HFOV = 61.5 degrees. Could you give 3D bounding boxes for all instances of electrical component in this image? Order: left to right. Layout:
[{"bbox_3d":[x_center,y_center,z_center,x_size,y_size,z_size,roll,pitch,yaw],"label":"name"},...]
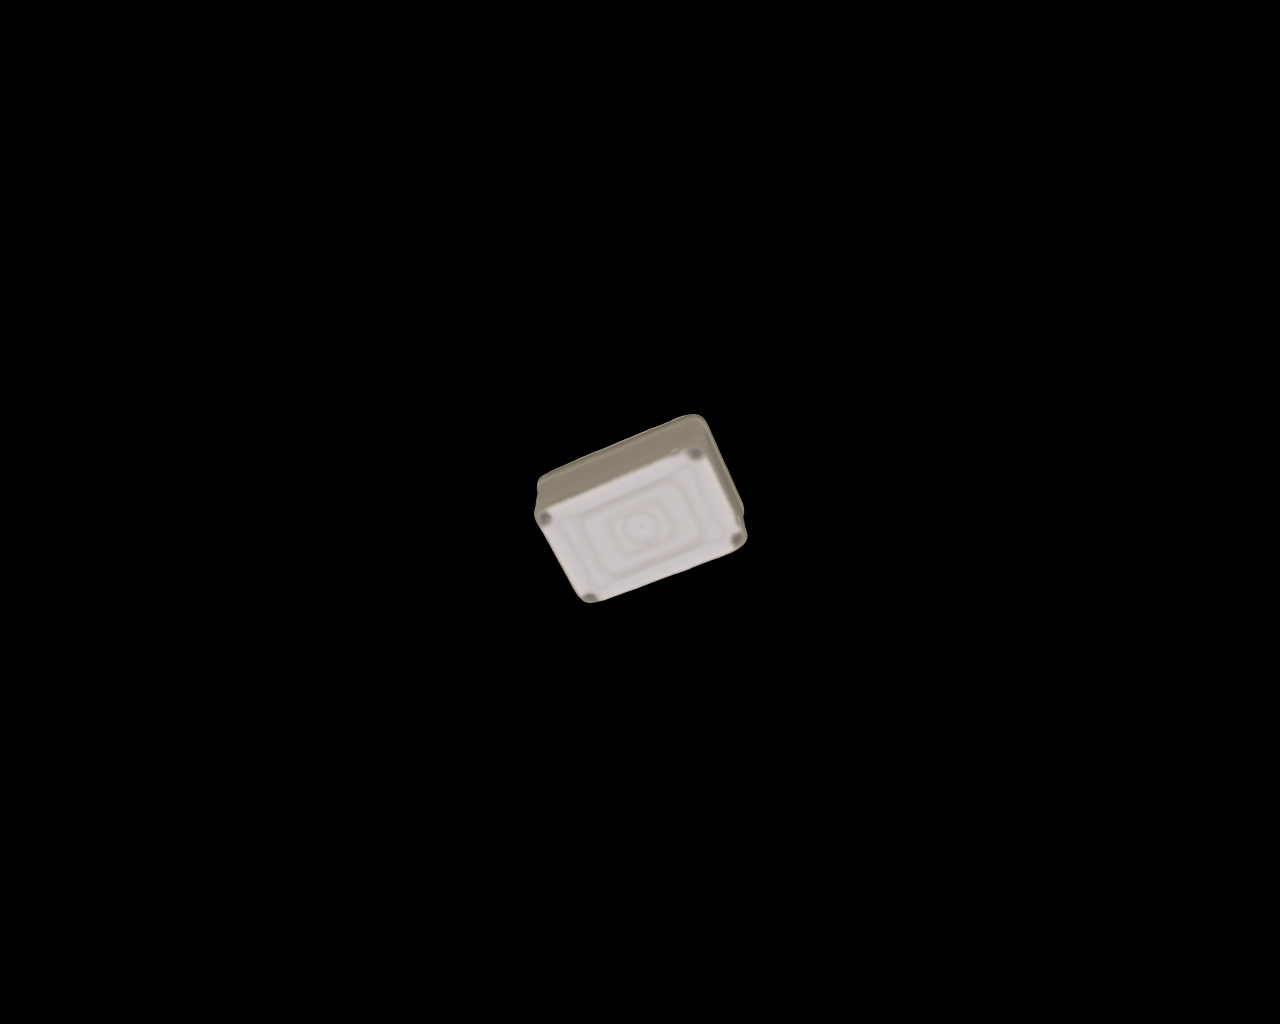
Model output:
[{"bbox_3d":[0.001,-0.003,0.650,0.113,0.078,0.057,-22,25,10],"label":"electrical component"}]
